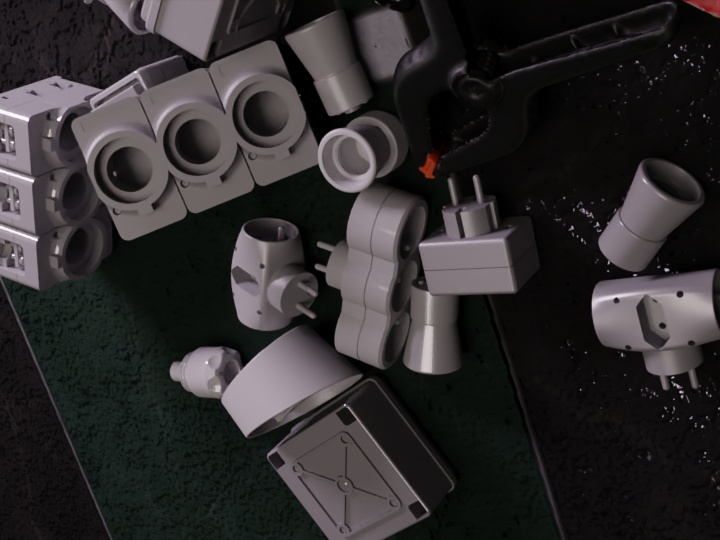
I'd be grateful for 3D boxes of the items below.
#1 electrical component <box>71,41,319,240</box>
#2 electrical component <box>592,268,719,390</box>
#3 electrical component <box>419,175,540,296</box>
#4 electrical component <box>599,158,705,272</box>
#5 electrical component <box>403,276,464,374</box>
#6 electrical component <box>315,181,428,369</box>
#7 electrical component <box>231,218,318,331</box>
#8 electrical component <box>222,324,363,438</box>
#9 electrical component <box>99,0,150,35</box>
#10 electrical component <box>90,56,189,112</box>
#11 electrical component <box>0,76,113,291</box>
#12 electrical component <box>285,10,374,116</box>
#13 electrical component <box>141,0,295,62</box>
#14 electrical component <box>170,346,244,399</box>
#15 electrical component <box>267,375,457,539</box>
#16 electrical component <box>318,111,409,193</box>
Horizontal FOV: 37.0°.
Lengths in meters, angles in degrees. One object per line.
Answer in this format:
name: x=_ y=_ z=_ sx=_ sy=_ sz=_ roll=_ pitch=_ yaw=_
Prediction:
electrical component: x=-0.112 y=-0.091 z=0.751 sx=0.150 sy=0.061 sz=0.089 roll=-22 pitch=102 yaw=0
electrical component: x=0.197 y=0.041 z=0.686 sx=0.077 sy=0.043 sz=0.079 roll=-7 pitch=108 yaw=33
electrical component: x=0.077 y=-0.027 z=0.723 sx=0.066 sy=0.047 sz=0.076 roll=-3 pitch=111 yaw=32
electrical component: x=0.177 y=-0.031 z=0.666 sx=0.044 sy=0.044 sz=0.065 roll=36 pitch=130 yaw=12
electrical component: x=0.053 y=0.037 z=0.772 sx=0.044 sy=0.044 sz=0.065 roll=11 pitch=112 yaw=27
electrical component: x=0.000 y=0.000 z=0.779 sx=0.074 sy=0.052 sz=0.138 roll=20 pitch=122 yaw=22
electrical component: x=-0.059 y=0.010 z=0.818 sx=0.079 sy=0.043 sz=0.077 roll=31 pitch=127 yaw=38
electrical component: x=-0.055 y=0.090 z=0.829 sx=0.064 sy=0.099 sz=0.099 roll=47 pitch=127 yaw=12
electrical component: x=-0.177 y=-0.209 z=0.797 sx=0.065 sy=0.044 sz=0.044 roll=36 pitch=126 yaw=18
electrical component: x=-0.152 y=-0.104 z=0.817 sx=0.062 sy=0.061 sz=0.096 roll=-21 pitch=100 yaw=36
electrical component: x=-0.250 y=-0.070 z=0.874 sx=0.062 sy=0.089 sz=0.150 roll=18 pitch=120 yaw=23
electrical component: x=-0.018 y=-0.139 z=0.733 sx=0.044 sy=0.044 sz=0.065 roll=-14 pitch=109 yaw=35
electrical component: x=-0.079 y=-0.204 z=0.697 sx=0.056 sy=0.109 sz=0.108 roll=32 pitch=125 yaw=11
electrical component: x=-0.131 y=0.086 z=0.905 sx=0.062 sy=0.043 sz=0.043 roll=-2 pitch=111 yaw=34
electrical component: x=0.001 y=0.156 z=0.849 sx=0.109 sy=0.056 sz=0.108 roll=-37 pitch=90 yaw=37
electrical component: x=0.004 y=-0.082 z=0.737 sx=0.045 sy=0.055 sz=0.045 roll=13 pitch=118 yaw=26
